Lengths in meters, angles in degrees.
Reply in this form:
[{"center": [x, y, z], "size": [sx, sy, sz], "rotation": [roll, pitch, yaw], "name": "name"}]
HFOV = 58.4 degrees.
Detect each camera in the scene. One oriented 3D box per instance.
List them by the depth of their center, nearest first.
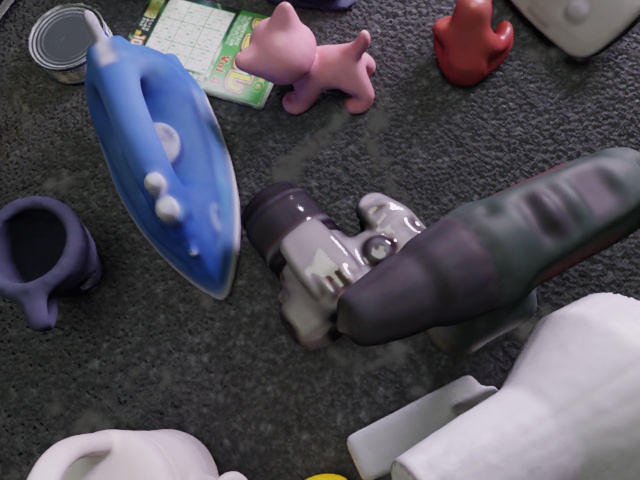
[{"center": [0.005, 0.002, 0.492], "size": [0.143, 0.101, 0.136], "rotation": [-38, 72, -6], "name": "camera"}]

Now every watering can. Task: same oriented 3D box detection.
[{"center": [-0.136, 0.181, 0.399], "size": [0.173, 0.194, 0.101], "rotation": [-25, 71, -2], "name": "watering can"}]

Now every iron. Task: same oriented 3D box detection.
[{"center": [-0.145, -0.076, 0.513], "size": [0.118, 0.141, 0.258], "rotation": [-25, 71, -2], "name": "iron"}]

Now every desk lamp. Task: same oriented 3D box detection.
[{"center": [0.122, 0.135, 0.375], "size": [0.203, 0.214, 0.118], "rotation": [-27, 71, -3], "name": "desk lamp"}]

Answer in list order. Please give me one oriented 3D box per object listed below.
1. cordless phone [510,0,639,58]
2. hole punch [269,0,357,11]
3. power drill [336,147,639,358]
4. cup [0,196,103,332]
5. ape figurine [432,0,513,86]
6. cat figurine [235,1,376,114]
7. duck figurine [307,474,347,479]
[{"center": [0.245, -0.270, 0.511], "size": [0.094, 0.185, 0.147], "rotation": [-35, 71, -6], "name": "cordless phone"}, {"center": [-0.010, -0.309, 0.603], "size": [0.108, 0.091, 0.101], "rotation": [10, 73, 10], "name": "hole punch"}, {"center": [0.121, 0.025, 0.415], "size": [0.229, 0.208, 0.075], "rotation": [-30, 71, -4], "name": "power drill"}, {"center": [-0.235, 0.030, 0.513], "size": [0.091, 0.095, 0.117], "rotation": [-16, 71, 1], "name": "cup"}, {"center": [0.145, -0.200, 0.548], "size": [0.077, 0.092, 0.076], "rotation": [25, 76, 14], "name": "ape figurine"}, {"center": [-0.011, -0.175, 0.544], "size": [0.127, 0.118, 0.067], "rotation": [-3, 71, 6], "name": "cat figurine"}, {"center": [-0.012, 0.225, 0.428], "size": [0.104, 0.086, 0.077], "rotation": [-44, 72, -8], "name": "duck figurine"}]
